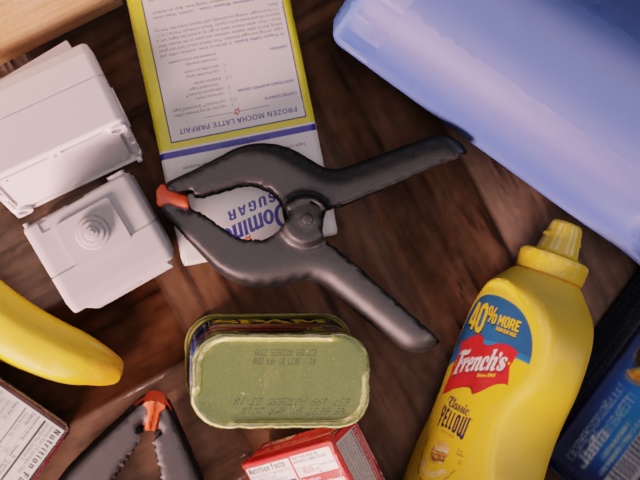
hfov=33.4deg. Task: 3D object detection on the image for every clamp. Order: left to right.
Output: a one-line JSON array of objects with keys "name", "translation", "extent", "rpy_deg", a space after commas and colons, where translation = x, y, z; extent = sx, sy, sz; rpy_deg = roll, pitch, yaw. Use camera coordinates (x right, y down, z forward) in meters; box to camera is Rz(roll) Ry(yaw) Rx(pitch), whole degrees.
[{"name": "clamp", "translation": [-0.126, 0.191, 0.620], "extent": [0.164, 0.036, 0.210], "rpy_deg": [5, 95, -8]}, {"name": "clamp", "translation": [-0.004, 0.001, 0.584], "extent": [0.171, 0.039, 0.120], "rpy_deg": [0, 79, -2]}]

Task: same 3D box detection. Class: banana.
[{"name": "banana", "translation": [-0.194, 0.016, 0.605], "extent": [0.069, 0.037, 0.198], "rpy_deg": [-35, 96, -5]}]

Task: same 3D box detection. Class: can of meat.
[{"name": "can of meat", "translation": [-0.026, 0.074, 0.605], "extent": [0.102, 0.084, 0.057], "rpy_deg": [0, 92, -7]}]

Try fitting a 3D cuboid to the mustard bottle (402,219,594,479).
[{"name": "mustard bottle", "translation": [0.109, 0.080, 0.616], "extent": [0.058, 0.096, 0.191], "rpy_deg": [22, 88, -20]}]

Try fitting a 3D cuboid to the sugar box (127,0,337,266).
[{"name": "sugar box", "translation": [-0.053, -0.080, 0.617], "extent": [0.093, 0.048, 0.176], "rpy_deg": [-11, 97, -7]}]

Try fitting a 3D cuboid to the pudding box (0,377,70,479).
[{"name": "pudding box", "translation": [-0.212, 0.111, 0.600], "extent": [0.113, 0.039, 0.090], "rpy_deg": [37, 75, -9]}]

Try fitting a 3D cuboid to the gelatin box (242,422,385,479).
[{"name": "gelatin box", "translation": [0.006, 0.153, 0.620], "extent": [0.073, 0.030, 0.089], "rpy_deg": [-24, 95, 39]}]

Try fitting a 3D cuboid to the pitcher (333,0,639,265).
[{"name": "pitcher", "translation": [0.137, -0.102, 0.608], "extent": [0.243, 0.149, 0.145], "rpy_deg": [33, 103, -4]}]

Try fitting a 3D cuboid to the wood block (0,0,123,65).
[{"name": "wood block", "translation": [-0.221, -0.131, 0.565], "extent": [0.206, 0.090, 0.091], "rpy_deg": [-28, 85, -5]}]
